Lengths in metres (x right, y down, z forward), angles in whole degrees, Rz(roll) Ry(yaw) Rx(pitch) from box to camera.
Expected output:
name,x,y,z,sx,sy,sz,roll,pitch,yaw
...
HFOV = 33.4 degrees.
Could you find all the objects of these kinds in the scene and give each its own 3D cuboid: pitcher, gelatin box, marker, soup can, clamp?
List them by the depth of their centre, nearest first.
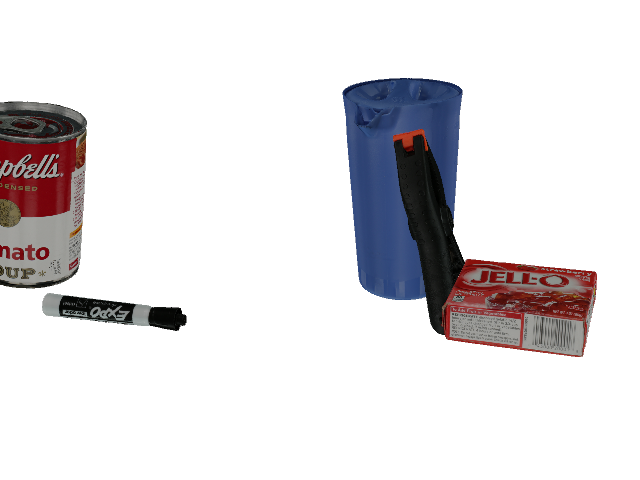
name,x,y,z,sx,sy,sz,roll,pitch,yaw
soup can,-0.185,-0.029,0.677,0.068,0.102,0.068,7,25,-3
gelatin box,0.129,0.041,0.689,0.089,0.030,0.073,6,24,18
marker,-0.167,0.058,0.867,0.121,0.020,0.020,5,1,13
clamp,0.095,-0.006,0.910,0.039,0.171,0.120,-17,20,12
pitcher,0.102,-0.063,1.234,0.149,0.243,0.145,-6,22,-9
